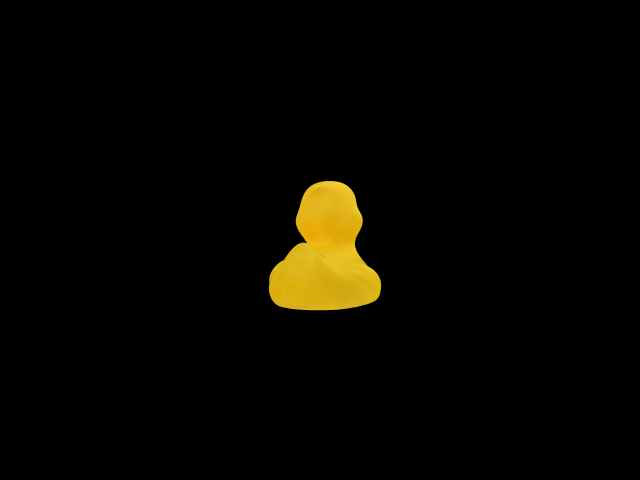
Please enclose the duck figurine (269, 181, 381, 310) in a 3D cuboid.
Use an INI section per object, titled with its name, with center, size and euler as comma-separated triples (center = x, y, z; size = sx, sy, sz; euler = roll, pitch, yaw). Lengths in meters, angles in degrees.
[duck figurine]
center = 0.004, 0.001, 0.400
size = 0.077, 0.086, 0.105
euler = 1, 2, 20
